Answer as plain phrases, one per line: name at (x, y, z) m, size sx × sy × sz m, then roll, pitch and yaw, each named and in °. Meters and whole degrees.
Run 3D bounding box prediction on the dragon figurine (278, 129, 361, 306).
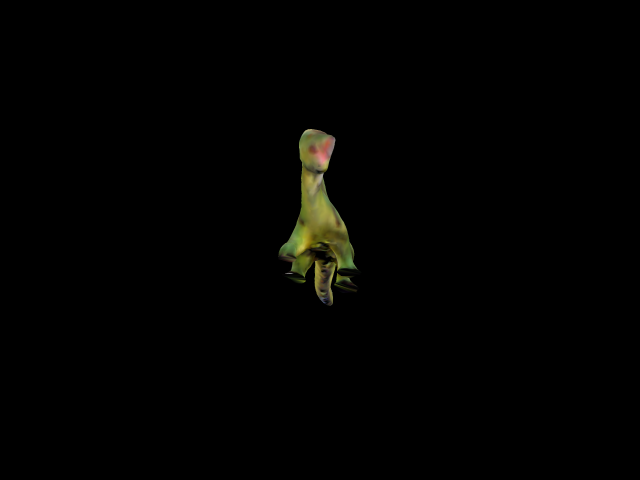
dragon figurine at (0.003, -0.043, 0.850) m, size 0.122 × 0.247 × 0.404 m, roll 0°, pitch -19°, yaw 0°
